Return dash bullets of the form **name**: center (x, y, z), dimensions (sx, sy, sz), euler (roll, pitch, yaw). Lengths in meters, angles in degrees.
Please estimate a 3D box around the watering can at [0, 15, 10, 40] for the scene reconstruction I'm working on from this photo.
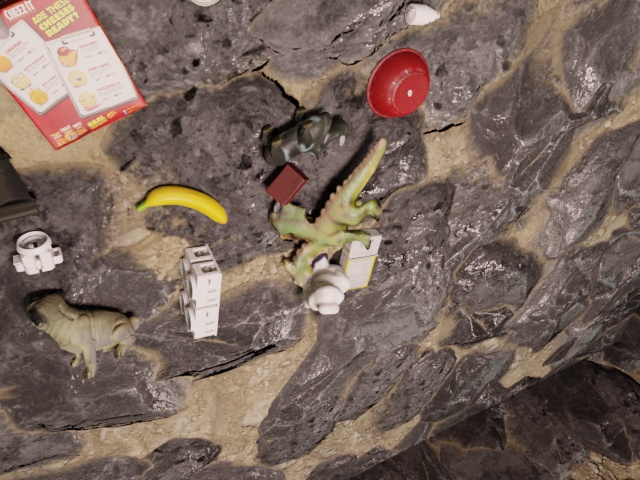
- **watering can**: center (-0.442, -0.422, 0.574), dimensions (0.223, 0.106, 0.343), euler (-42, 116, 6)

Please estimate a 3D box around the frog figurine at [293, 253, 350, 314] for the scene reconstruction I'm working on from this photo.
- **frog figurine**: center (0.019, 0.133, 1.318), dimensions (0.138, 0.162, 0.120), euler (-25, 136, -13)

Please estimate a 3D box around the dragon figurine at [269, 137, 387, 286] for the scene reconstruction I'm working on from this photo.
- **dragon figurine**: center (0.004, -0.060, 1.200), dimensions (0.243, 0.125, 0.401), euler (-3, 125, -21)
